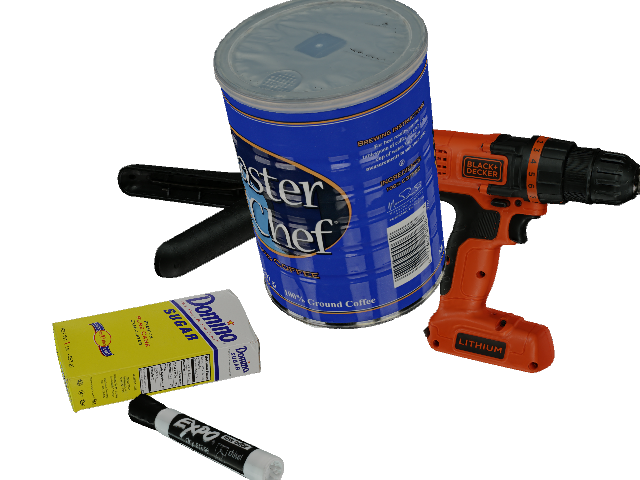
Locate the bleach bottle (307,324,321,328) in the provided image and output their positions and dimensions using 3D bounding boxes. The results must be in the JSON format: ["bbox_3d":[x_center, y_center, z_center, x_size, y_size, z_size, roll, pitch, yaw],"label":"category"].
[{"bbox_3d":[0.048,-0.004,1.075,0.068,0.103,0.250,36,29,11],"label":"bleach bottle"}]

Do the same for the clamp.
[{"bbox_3d":[-0.047,-0.034,0.803,0.209,0.036,0.165,-12,30,-22],"label":"clamp"}]

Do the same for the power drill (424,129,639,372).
[{"bbox_3d":[0.159,0.007,0.861,0.185,0.188,0.057,11,16,29],"label":"power drill"}]

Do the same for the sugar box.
[{"bbox_3d":[-0.152,0.099,0.990,0.176,0.048,0.093,-13,34,-16],"label":"sugar box"}]

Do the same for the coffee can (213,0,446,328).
[{"bbox_3d":[0.009,-0.040,0.547,0.103,0.140,0.103,-7,39,5],"label":"coffee can"}]

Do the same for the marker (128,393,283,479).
[{"bbox_3d":[-0.072,0.118,0.639,0.121,0.020,0.020,16,10,38],"label":"marker"}]
